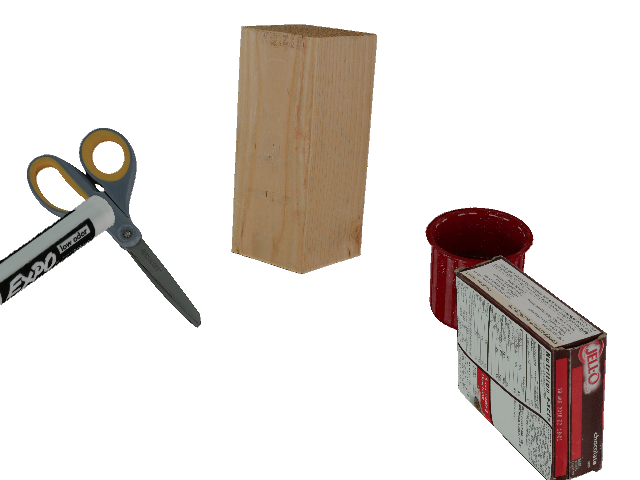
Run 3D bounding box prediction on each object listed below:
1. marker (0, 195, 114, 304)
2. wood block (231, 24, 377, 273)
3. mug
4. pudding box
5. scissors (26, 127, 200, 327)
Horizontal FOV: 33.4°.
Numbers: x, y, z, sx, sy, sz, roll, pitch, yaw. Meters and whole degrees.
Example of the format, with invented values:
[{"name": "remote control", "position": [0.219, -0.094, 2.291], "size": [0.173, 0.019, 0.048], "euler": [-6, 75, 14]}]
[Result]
[{"name": "marker", "position": [-0.150, 0.015, 0.530], "size": [0.020, 0.020, 0.120], "euler": [0, 31, 42]}, {"name": "wood block", "position": [-0.017, -0.087, 0.966], "size": [0.090, 0.206, 0.090], "euler": [16, 20, 36]}, {"name": "mug", "position": [0.146, 0.034, 0.943], "size": [0.093, 0.081, 0.117], "euler": [-19, 35, -26]}, {"name": "pudding box", "position": [0.120, 0.072, 0.621], "size": [0.039, 0.090, 0.114], "euler": [-14, 27, -20]}, {"name": "scissors", "position": [-0.146, -0.021, 0.850], "size": [0.202, 0.096, 0.016], "euler": [33, -20, 17]}]
